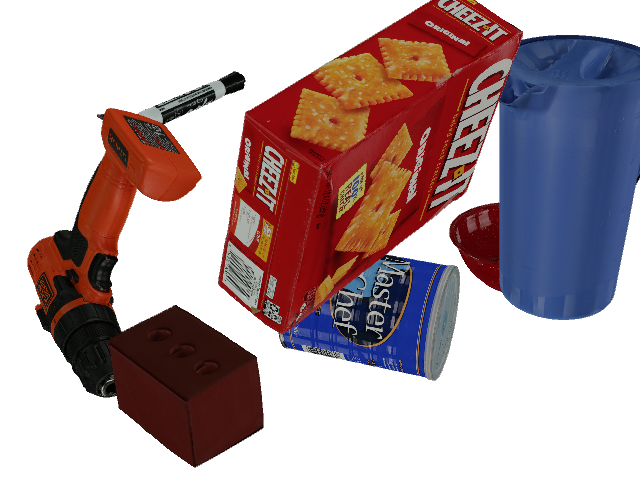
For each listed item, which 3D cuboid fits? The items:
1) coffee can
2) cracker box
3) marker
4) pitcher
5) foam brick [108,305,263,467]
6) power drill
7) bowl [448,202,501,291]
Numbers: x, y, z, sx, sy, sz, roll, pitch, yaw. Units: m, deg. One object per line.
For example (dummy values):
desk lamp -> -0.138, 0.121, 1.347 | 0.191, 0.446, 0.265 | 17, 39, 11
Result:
coffee can -> 0.045, 0.061, 0.955 | 0.140, 0.103, 0.102 | 10, 3, 16
cracker box -> 0.034, -0.054, 0.724 | 0.072, 0.164, 0.213 | 39, 52, 21
marker -> -0.118, -0.133, 1.003 | 0.120, 0.020, 0.020 | -31, 19, -35
pitcher -> 0.231, -0.058, 0.966 | 0.149, 0.243, 0.145 | 3, 30, 9
foam brick -> -0.078, 0.083, 0.619 | 0.052, 0.051, 0.078 | -27, 39, -37
power drill -> -0.164, 0.005, 0.840 | 0.057, 0.188, 0.185 | 14, 25, -40
bowl -> 0.222, 0.015, 1.179 | 0.162, 0.055, 0.162 | -1, 28, 0
